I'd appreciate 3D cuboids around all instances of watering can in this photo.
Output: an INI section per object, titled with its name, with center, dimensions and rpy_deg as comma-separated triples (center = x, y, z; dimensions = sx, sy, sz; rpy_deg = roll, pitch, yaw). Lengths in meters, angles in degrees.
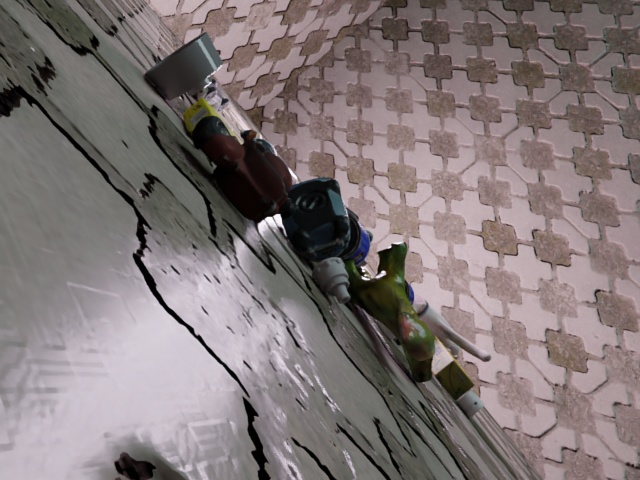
[watering can]
center = 0.346, 0.267, 1.539
dimensions = 0.105, 0.223, 0.346
rpy_deg = -46, 11, -18

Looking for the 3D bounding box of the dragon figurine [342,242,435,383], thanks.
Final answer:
[dragon figurine]
center = 0.118, 0.135, 0.899
dimensions = 0.122, 0.245, 0.407
rpy_deg = -21, -9, -3
